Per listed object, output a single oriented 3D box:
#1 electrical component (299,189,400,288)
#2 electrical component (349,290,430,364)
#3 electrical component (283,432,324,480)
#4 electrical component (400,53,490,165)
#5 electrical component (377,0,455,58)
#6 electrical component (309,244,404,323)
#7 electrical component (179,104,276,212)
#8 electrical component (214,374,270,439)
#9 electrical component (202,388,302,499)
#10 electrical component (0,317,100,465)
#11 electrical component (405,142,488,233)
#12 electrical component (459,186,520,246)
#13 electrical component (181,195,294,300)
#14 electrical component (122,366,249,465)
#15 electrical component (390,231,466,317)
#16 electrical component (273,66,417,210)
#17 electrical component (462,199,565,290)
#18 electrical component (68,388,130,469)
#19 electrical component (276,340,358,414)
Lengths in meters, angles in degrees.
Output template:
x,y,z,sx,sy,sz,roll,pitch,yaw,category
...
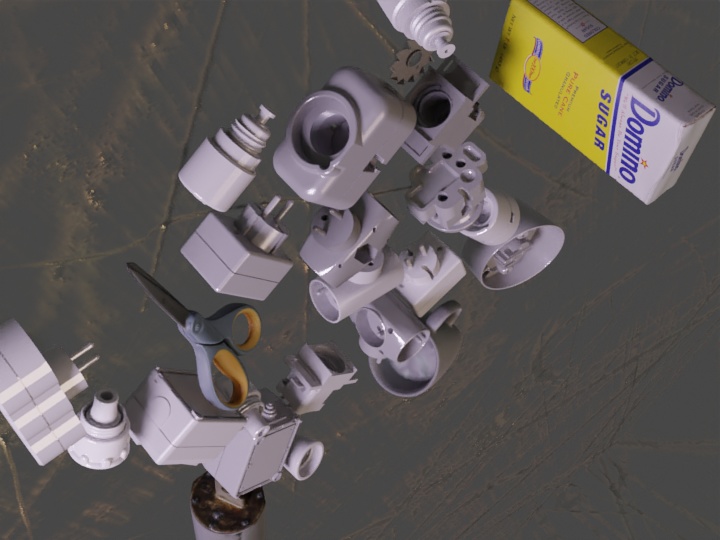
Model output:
x,y,z,sx,sy,sz,roll,pitch,yaw,category
-0.015,-0.031,0.875,0.077,0.043,0.079,-47,156,5,electrical component
0.021,0.059,1.038,0.044,0.077,0.079,-26,150,-36,electrical component
-0.075,0.179,1.095,0.044,0.065,0.044,-38,142,-38,electrical component
0.065,-0.125,0.853,0.081,0.042,0.064,-49,158,12,electrical component
0.039,-0.170,0.701,0.040,0.078,0.040,-22,153,-12,electrical component
0.000,0.000,0.950,0.077,0.043,0.079,-30,153,-29,electrical component
-0.084,-0.074,0.700,0.078,0.040,0.040,-50,156,11,electrical component
-0.106,0.123,0.959,0.043,0.062,0.043,-36,155,-19,electrical component
-0.105,0.157,1.027,0.062,0.061,0.096,-16,136,-47,electrical component
-0.210,0.074,0.726,0.074,0.052,0.138,-36,156,-19,electrical component
0.079,-0.068,0.948,0.078,0.058,0.057,-41,153,-8,electrical component
0.121,-0.054,1.042,0.055,0.055,0.047,-51,152,15,electrical component
-0.077,-0.023,0.784,0.076,0.047,0.066,-50,156,12,electrical component
-0.145,0.125,0.899,0.061,0.061,0.096,-49,156,11,electrical component
0.059,-0.003,1.035,0.066,0.047,0.076,-44,155,-5,electrical component
-0.013,-0.093,0.763,0.095,0.053,0.059,-51,156,15,electrical component
0.159,-0.025,1.136,0.099,0.064,0.099,-35,155,-20,electrical component
-0.199,0.119,0.829,0.048,0.048,0.062,-21,140,-42,electrical component
-0.045,0.107,1.055,0.063,0.042,0.081,-52,154,22,electrical component
